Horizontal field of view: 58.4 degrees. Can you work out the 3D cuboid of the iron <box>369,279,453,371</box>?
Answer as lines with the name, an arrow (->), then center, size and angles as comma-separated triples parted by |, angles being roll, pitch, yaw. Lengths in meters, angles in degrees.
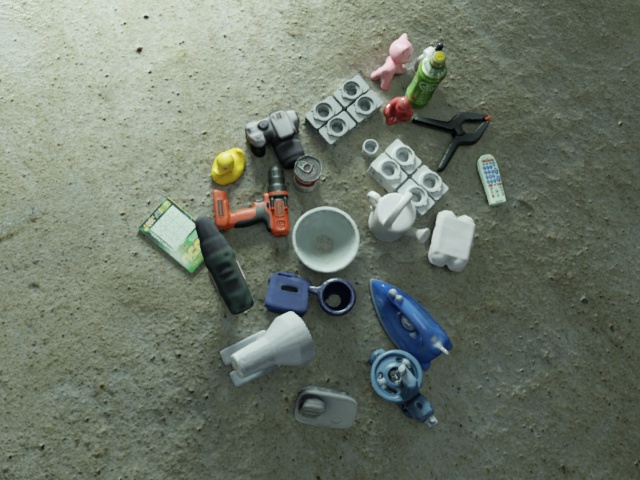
iron -> 0.214, 0.188, 1.378 | 0.119, 0.141, 0.258 | -39, 85, -11

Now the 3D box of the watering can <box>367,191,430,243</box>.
watering can -> 0.191, -0.060, 1.399 | 0.173, 0.194, 0.101 | 19, 78, -1

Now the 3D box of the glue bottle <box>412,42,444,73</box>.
glue bottle -> 0.292, -0.469, 1.500 | 0.037, 0.173, 0.078 | -36, 84, -11

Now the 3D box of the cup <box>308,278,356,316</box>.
cup -> 0.024, 0.139, 1.393 | 0.118, 0.095, 0.092 | 15, 78, -2

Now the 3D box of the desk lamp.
desk lamp -> -0.121, 0.255, 1.295 | 0.203, 0.213, 0.118 | -26, 82, -10

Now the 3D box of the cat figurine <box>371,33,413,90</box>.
cat figurine -> 0.200, -0.479, 1.522 | 0.067, 0.117, 0.128 | 39, 78, 3

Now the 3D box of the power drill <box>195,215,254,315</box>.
power drill -> -0.223, 0.066, 1.326 | 0.076, 0.208, 0.229 | -26, 82, -10

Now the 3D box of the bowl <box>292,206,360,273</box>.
bowl -> 0.013, 0.005, 1.429 | 0.167, 0.074, 0.167 | 1, 79, -5

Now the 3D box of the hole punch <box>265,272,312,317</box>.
hole punch -> -0.078, 0.130, 1.387 | 0.108, 0.091, 0.101 | 11, 78, -3

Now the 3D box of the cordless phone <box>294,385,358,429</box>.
cordless phone -> 0.018, 0.385, 1.298 | 0.147, 0.185, 0.094 | 7, 78, -4

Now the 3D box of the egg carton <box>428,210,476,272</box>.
egg carton -> 0.337, 0.003, 1.464 | 0.107, 0.069, 0.150 | 15, 78, -2

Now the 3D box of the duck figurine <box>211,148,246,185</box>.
duck figurine -> -0.232, -0.194, 1.439 | 0.077, 0.086, 0.105 | 39, 78, 3

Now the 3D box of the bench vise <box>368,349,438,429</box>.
bench vise -> 0.209, 0.333, 1.309 | 0.207, 0.219, 0.121 | 35, 78, 2

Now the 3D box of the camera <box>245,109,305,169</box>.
camera -> -0.104, -0.250, 1.455 | 0.143, 0.100, 0.137 | -22, 82, -9

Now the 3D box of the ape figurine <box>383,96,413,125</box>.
ape figurine -> 0.212, -0.349, 1.510 | 0.078, 0.092, 0.076 | 23, 78, 0
